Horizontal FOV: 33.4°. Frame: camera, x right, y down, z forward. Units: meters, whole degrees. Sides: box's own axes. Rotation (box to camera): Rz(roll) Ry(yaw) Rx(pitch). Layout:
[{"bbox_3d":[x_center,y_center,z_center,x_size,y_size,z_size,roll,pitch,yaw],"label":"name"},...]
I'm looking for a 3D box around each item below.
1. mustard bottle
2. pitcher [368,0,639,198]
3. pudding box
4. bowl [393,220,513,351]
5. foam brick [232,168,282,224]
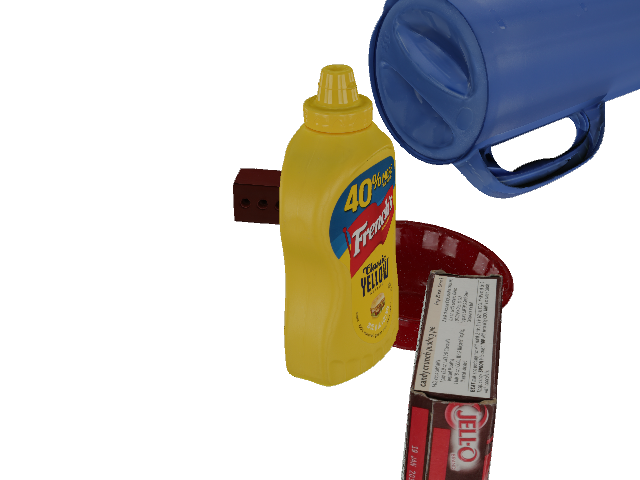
[{"bbox_3d":[0.012,-0.013,0.656,0.058,0.192,0.096,14,30,31],"label":"mustard bottle"},{"bbox_3d":[0.172,-0.141,0.856,0.242,0.149,0.145,-18,35,-32],"label":"pitcher"},{"bbox_3d":[0.058,0.076,0.472,0.039,0.090,0.113,6,26,6],"label":"pudding box"},{"bbox_3d":[0.079,0.045,0.907,0.162,0.055,0.162,5,30,-3],"label":"bowl"},{"bbox_3d":[-0.068,-0.055,1.338,0.078,0.053,0.051,4,28,7],"label":"foam brick"}]
